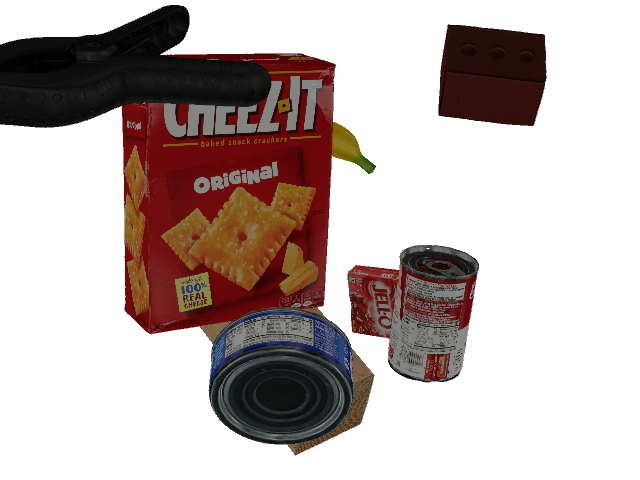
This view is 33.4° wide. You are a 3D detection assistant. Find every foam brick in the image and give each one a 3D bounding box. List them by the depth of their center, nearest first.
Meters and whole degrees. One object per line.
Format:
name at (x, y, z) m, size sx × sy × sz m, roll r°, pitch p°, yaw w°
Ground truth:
foam brick at (0.133, -0.127, 0.827) m, size 0.078 × 0.053 × 0.051 m, roll 6°, pitch -37°, yaw 2°

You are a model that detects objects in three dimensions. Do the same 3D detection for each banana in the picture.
banana at (-0.023, -0.099, 1.117) m, size 0.197 × 0.037 × 0.070 m, roll -7°, pitch 49°, yaw -42°

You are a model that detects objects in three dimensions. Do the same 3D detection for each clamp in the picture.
clamp at (-0.126, -0.101, 0.609) m, size 0.171 × 0.039 × 0.120 m, roll -8°, pitch 28°, yaw -22°

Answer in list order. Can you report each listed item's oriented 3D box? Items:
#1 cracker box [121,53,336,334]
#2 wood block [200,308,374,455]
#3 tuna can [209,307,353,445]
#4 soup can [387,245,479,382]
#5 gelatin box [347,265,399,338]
cracker box at (-0.075, -0.042, 0.873) m, size 0.163 × 0.214 × 0.072 m, roll -6°, pitch 19°, yaw -28°
wood block at (-0.042, 0.117, 1.162) m, size 0.090 × 0.090 × 0.206 m, roll -20°, pitch 51°, yaw -29°
tuna can at (-0.023, 0.081, 0.628) m, size 0.086 × 0.086 × 0.033 m, roll 0°, pitch 40°, yaw 0°
soup can at (0.096, 0.064, 0.925) m, size 0.068 × 0.102 × 0.068 m, roll 5°, pitch 22°, yaw -2°
gelatin box at (0.074, 0.077, 1.332) m, size 0.073 × 0.089 × 0.030 m, roll 7°, pitch 30°, yaw 23°
